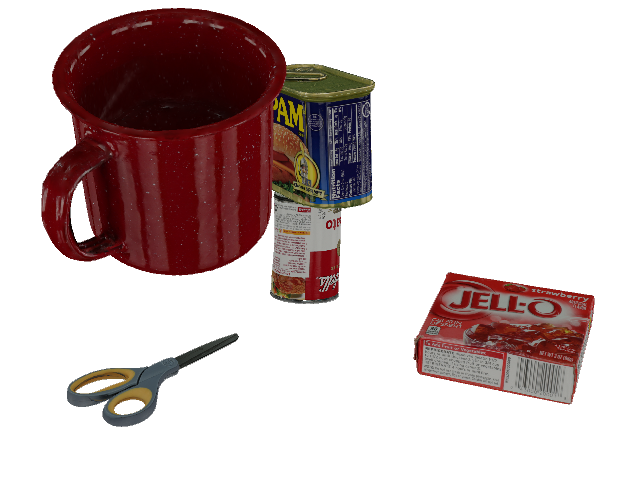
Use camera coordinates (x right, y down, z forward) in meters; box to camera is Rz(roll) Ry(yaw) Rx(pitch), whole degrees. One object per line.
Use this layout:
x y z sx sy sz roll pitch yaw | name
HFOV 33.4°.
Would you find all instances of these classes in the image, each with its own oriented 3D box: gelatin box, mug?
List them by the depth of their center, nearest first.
-0.068 -0.033 0.446 0.093 0.081 0.117 26 48 24 | mug
0.105 0.053 0.606 0.089 0.030 0.073 10 31 18 | gelatin box

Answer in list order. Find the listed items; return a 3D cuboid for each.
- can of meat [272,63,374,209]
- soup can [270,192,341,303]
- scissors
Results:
-0.005 -0.075 0.756 0.057 0.084 0.102 -13 23 -27 | can of meat
-0.014 0.004 1.044 0.068 0.102 0.068 2 13 -1 | soup can
-0.151 0.139 1.067 0.201 0.016 0.096 -12 31 -29 | scissors
